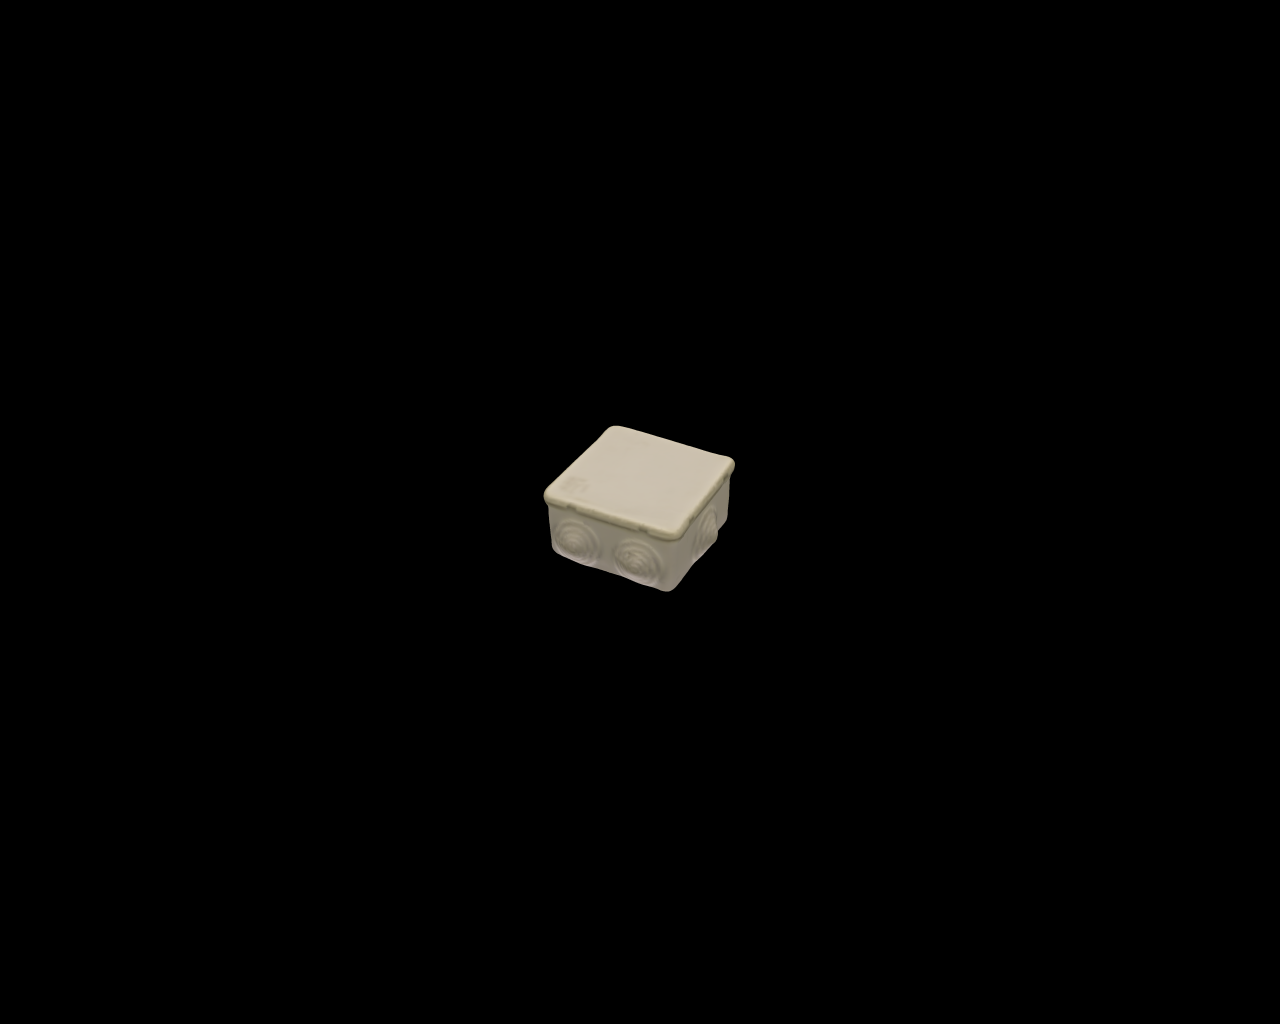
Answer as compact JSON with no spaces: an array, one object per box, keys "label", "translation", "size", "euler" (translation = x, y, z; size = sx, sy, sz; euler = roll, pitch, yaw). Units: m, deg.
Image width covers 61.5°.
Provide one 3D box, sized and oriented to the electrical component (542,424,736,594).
[{"label":"electrical component","translation":[0.001,-0.003,0.650],"size":[0.100,0.048,0.100],"euler":[17,40,22]}]
